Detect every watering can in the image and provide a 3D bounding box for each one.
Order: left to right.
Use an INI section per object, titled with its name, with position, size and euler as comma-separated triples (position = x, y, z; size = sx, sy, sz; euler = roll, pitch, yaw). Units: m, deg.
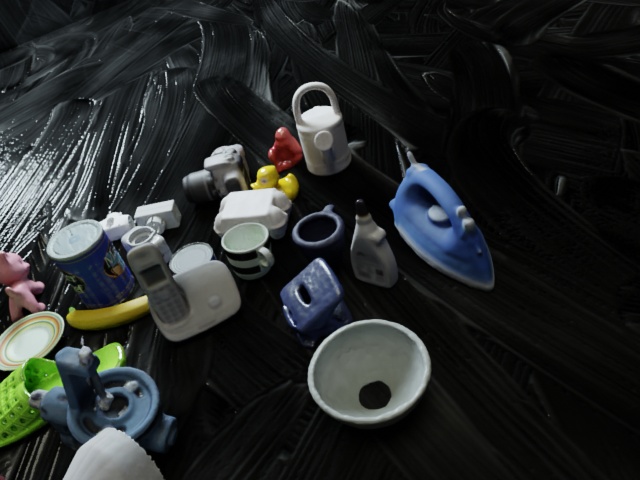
[watering can]
position = 0.004, -0.237, 1.203
size = 0.101, 0.194, 0.172
euler = -28, 42, -14

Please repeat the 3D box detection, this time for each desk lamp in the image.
[desk lamp]
position = -0.244, 0.340, 0.622
size = 0.117, 0.214, 0.203
euler = 16, 50, 31

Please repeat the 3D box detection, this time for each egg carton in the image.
[egg carton]
position = -0.131, -0.048, 1.130
size = 0.150, 0.069, 0.107
euler = -5, 42, 12

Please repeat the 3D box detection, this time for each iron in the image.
[iron]
position = 0.211, -0.040, 0.957
size = 0.119, 0.142, 0.257
euler = -24, 41, -10

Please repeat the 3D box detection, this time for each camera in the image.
[camera]
position = -0.226, -0.141, 1.240
size = 0.136, 0.101, 0.143
euler = -14, 41, 3

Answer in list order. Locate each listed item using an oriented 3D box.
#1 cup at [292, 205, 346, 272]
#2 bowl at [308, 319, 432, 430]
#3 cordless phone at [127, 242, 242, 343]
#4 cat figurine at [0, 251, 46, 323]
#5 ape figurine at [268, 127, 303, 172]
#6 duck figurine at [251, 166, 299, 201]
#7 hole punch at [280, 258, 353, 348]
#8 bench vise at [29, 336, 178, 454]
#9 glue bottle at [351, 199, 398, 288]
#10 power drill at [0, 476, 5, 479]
[cup]
position = 0.009, 0.004, 1.008
size = 0.091, 0.095, 0.118
euler = 3, 44, 21
[bowl]
position = 0.072, 0.195, 0.790
size = 0.167, 0.075, 0.167
euler = -9, 41, 8
[cordless phone]
position = -0.222, 0.067, 0.942
size = 0.148, 0.185, 0.094
euler = -27, 42, -13
[cat figurine]
position = -0.589, 0.077, 1.099
size = 0.067, 0.118, 0.127
euler = -26, 42, -11
[ape figurine]
position = -0.078, -0.208, 1.274
size = 0.077, 0.092, 0.076
euler = 7, 46, 25
[duck figurine]
position = -0.097, -0.115, 1.182
size = 0.105, 0.086, 0.077
euler = -32, 43, -17
[hole punch]
position = -0.011, 0.098, 0.912
size = 0.101, 0.091, 0.108
euler = -24, 41, -9
[bench vise]
position = -0.320, 0.222, 0.774
size = 0.207, 0.220, 0.121
euler = -12, 41, 5
[glue bottle]
position = 0.080, 0.003, 0.926
size = 0.077, 0.173, 0.037
euler = 16, 50, 32
[power drill]
position = -0.388, 0.326, 0.688
size = 0.076, 0.209, 0.228
euler = -31, 43, -17
